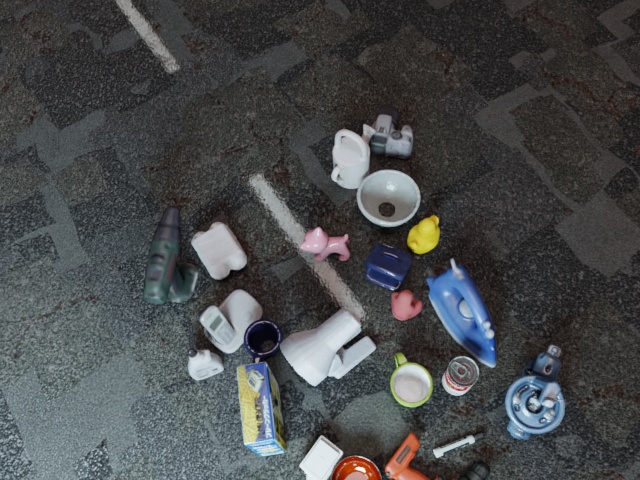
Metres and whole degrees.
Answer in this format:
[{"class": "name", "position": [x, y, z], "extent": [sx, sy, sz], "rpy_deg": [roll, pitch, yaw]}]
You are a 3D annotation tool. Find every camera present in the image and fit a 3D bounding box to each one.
[{"class": "camera", "position": [0.197, -0.313, 1.608], "extent": [0.143, 0.101, 0.137], "rpy_deg": [12, 65, 9]}]

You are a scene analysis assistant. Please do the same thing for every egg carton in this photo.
[{"class": "egg carton", "position": [-0.259, 0.027, 1.481], "extent": [0.107, 0.069, 0.150], "rpy_deg": [-32, 67, -12]}]

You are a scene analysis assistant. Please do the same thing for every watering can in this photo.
[{"class": "watering can", "position": [0.085, -0.234, 1.522], "extent": [0.100, 0.194, 0.173], "rpy_deg": [11, 65, 8]}]

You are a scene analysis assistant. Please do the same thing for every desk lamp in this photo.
[{"class": "desk lamp", "position": [0.021, 0.237, 1.284], "extent": [0.203, 0.214, 0.117], "rpy_deg": [-36, 67, -14]}]

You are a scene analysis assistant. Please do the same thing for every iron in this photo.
[{"class": "iron", "position": [0.355, 0.166, 1.342], "extent": [0.119, 0.141, 0.258], "rpy_deg": [-23, 65, -8]}]

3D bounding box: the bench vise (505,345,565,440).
[{"class": "bench vise", "position": [0.464, 0.310, 1.222], "extent": [0.121, 0.220, 0.207], "rpy_deg": [8, 65, 7]}]

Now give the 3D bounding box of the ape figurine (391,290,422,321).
[{"class": "ape figurine", "position": [0.206, 0.150, 1.385], "extent": [0.077, 0.092, 0.076], "rpy_deg": [39, 72, 19]}]

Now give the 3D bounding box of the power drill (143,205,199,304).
[{"class": "power drill", "position": [-0.362, 0.058, 1.393], "extent": [0.075, 0.208, 0.229], "rpy_deg": [6, 64, 6]}]

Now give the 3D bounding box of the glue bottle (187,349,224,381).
[{"class": "glue bottle", "position": [-0.272, 0.275, 1.302], "extent": [0.078, 0.173, 0.037], "rpy_deg": [-19, 64, -6]}]

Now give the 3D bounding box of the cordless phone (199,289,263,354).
[{"class": "cordless phone", "position": [-0.214, 0.174, 1.342], "extent": [0.094, 0.185, 0.148], "rpy_deg": [29, 69, 16]}]

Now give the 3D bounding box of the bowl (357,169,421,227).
[{"class": "bowl", "position": [0.180, -0.099, 1.518], "extent": [0.167, 0.075, 0.167], "rpy_deg": [-1, 64, 2]}]

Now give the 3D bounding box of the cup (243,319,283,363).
[{"class": "cup", "position": [-0.131, 0.255, 1.348], "extent": [0.091, 0.095, 0.118], "rpy_deg": [9, 65, 7]}]

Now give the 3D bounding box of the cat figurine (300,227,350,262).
[{"class": "cat figurine", "position": [0.013, 0.005, 1.451], "extent": [0.128, 0.118, 0.067], "rpy_deg": [-5, 64, 0]}]

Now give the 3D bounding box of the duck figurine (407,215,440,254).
[{"class": "duck figurine", "position": [0.269, -0.020, 1.468], "extent": [0.077, 0.086, 0.105], "rpy_deg": [38, 71, 19]}]

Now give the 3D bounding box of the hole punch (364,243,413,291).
[{"class": "hole punch", "position": [0.169, 0.058, 1.433], "extent": [0.108, 0.091, 0.101], "rpy_deg": [22, 67, 13]}]
